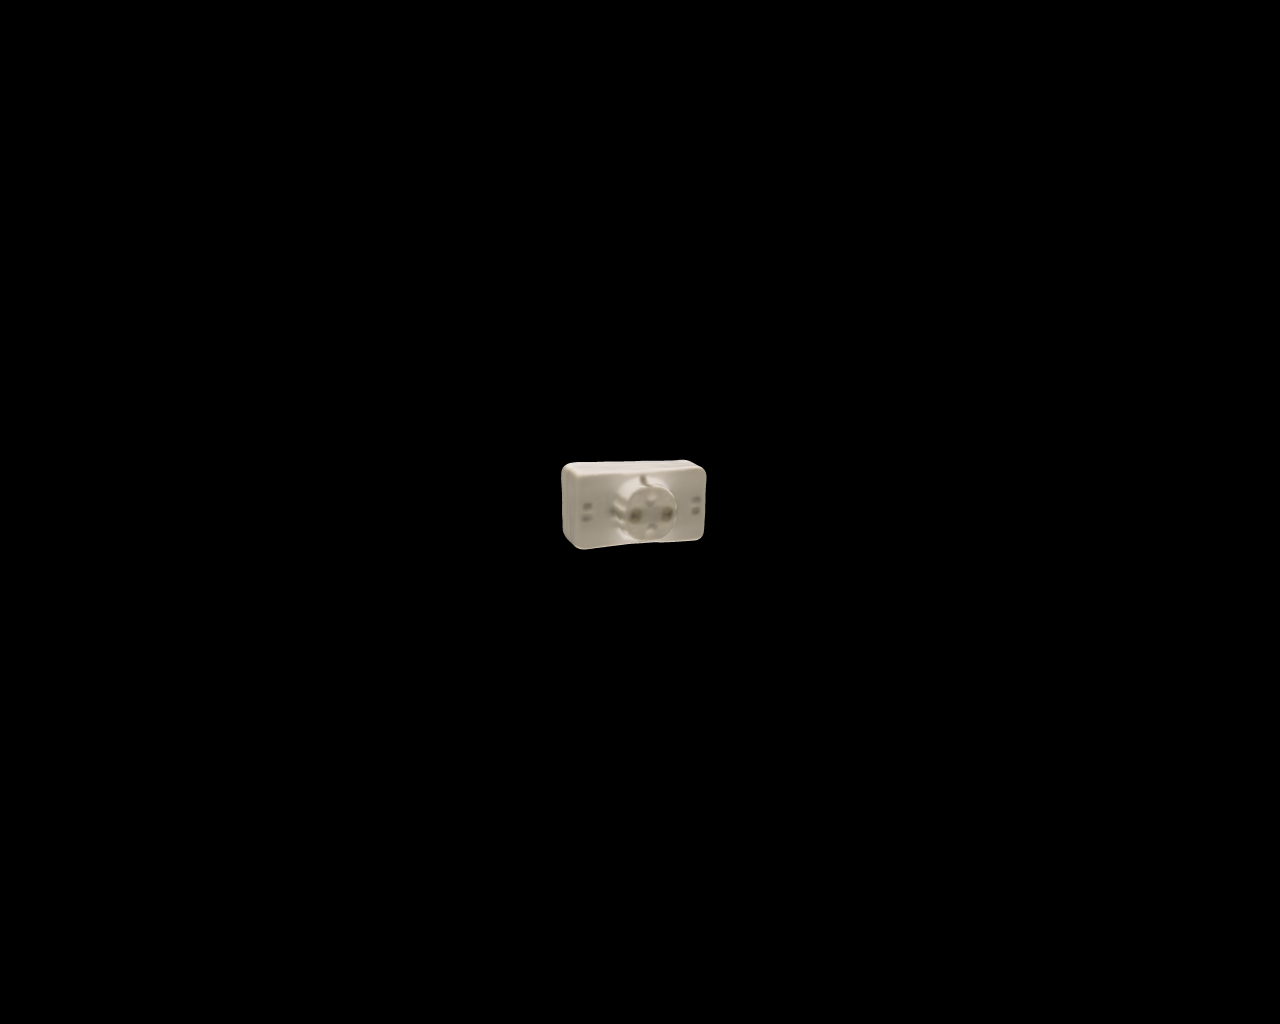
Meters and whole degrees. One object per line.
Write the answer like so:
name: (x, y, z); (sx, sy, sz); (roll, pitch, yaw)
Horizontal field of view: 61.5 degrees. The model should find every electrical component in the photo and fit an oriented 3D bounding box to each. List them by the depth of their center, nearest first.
electrical component: (0.001, -0.003, 0.650); (0.083, 0.047, 0.076); (-3, 12, -16)
